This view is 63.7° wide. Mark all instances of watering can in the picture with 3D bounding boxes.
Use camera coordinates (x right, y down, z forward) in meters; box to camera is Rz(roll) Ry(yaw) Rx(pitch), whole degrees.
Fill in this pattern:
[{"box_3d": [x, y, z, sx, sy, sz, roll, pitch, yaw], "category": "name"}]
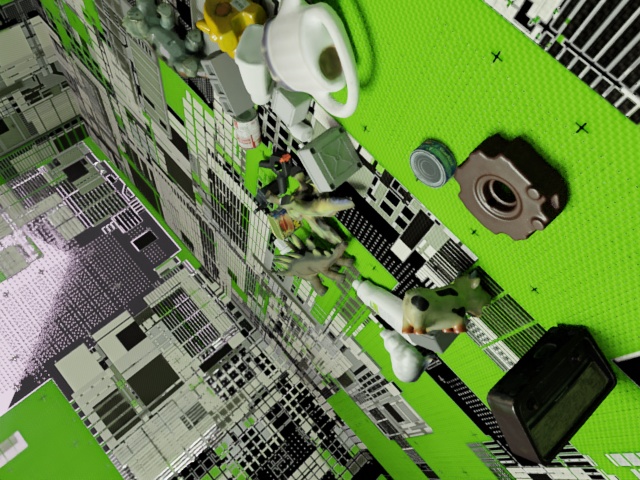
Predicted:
[{"box_3d": [-0.030, -0.383, 0.931, 0.226, 0.105, 0.342, 20, 139, 54], "category": "watering can"}]

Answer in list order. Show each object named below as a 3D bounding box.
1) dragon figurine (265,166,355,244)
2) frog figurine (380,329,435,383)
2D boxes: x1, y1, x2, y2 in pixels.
[{"box_3d": [0.004, -0.070, 1.385, 0.414, 0.123, 0.239, 26, 164, 50], "category": "dragon figurine"}, {"box_3d": [0.231, 0.327, 1.481, 0.160, 0.123, 0.136, 33, 173, 12], "category": "frog figurine"}]
